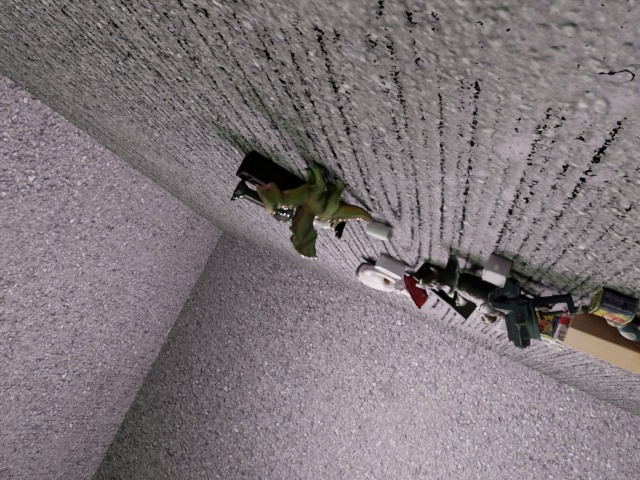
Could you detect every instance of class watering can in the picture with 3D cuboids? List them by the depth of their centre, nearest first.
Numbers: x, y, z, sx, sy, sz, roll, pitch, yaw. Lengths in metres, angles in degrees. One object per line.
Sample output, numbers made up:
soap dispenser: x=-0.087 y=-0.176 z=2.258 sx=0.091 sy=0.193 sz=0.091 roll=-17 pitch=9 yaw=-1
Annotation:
watering can: x=0.306 y=0.195 z=2.415 sx=0.225 sy=0.105 sz=0.343 roll=13 pitch=164 yaw=44

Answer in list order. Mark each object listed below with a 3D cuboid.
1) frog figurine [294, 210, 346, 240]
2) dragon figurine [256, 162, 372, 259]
frog figurine: x=0.005 y=-0.084 z=1.665 sx=0.160 sy=0.122 sz=0.137 roll=28 pitch=-172 yaw=21
dragon figurine: x=-0.009 y=-0.063 z=1.440 sx=0.405 sy=0.246 sz=0.122 roll=35 pitch=161 yaw=-35
